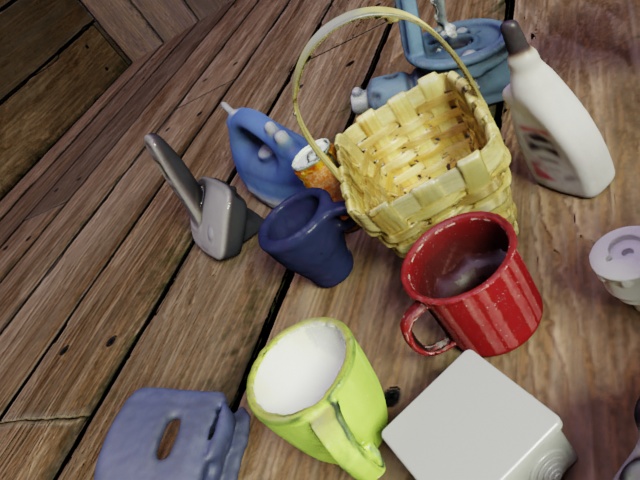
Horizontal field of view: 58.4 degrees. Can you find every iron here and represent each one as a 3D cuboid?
[{"bbox_3d":[-0.061,-0.128,0.805,0.119,0.142,0.257,-44,31,-9],"label":"iron"}]

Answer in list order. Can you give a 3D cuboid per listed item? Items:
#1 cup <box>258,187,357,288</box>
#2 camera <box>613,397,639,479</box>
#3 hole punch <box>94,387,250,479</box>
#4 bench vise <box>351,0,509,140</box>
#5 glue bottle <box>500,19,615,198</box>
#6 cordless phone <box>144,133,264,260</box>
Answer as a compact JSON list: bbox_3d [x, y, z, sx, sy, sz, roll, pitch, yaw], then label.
[{"bbox_3d":[0.006,0.002,0.610,0.117,0.095,0.092,-15,38,34],"label":"cup"},{"bbox_3d":[0.201,0.123,0.239,0.143,0.101,0.136,-46,32,-12],"label":"camera"},{"bbox_3d":[-0.129,0.185,0.514,0.101,0.091,0.108,-21,35,27],"label":"hole punch"},{"bbox_3d":[0.119,-0.219,0.659,0.207,0.220,0.121,-35,31,7],"label":"bench vise"},{"bbox_3d":[0.190,-0.112,0.489,0.037,0.173,0.078,-44,31,-9],"label":"glue bottle"},{"bbox_3d":[-0.176,-0.066,0.802,0.094,0.185,0.147,-47,32,-14],"label":"cordless phone"}]
